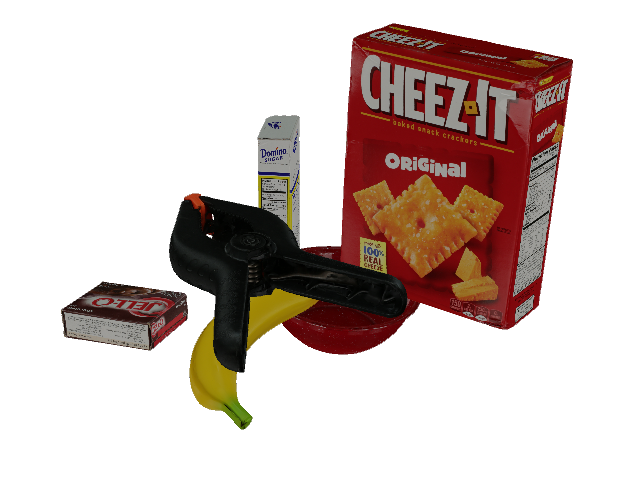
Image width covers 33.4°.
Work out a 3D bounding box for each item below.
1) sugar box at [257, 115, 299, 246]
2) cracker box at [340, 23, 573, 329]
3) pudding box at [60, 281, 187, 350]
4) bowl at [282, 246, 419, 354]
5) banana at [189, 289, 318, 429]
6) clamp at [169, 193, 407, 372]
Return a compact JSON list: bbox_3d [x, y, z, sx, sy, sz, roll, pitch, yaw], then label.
[{"bbox_3d":[-0.049,-0.051,1.258,0.048,0.176,0.093,0,23,5],"label":"sugar box"},{"bbox_3d":[0.102,-0.052,0.862,0.164,0.214,0.072,19,30,31],"label":"cracker box"},{"bbox_3d":[-0.218,0.083,1.195,0.114,0.039,0.090,5,19,19],"label":"pudding box"},{"bbox_3d":[0.019,0.067,1.077,0.162,0.055,0.162,4,28,-2],"label":"bowl"},{"bbox_3d":[-0.057,0.079,0.854,0.069,0.037,0.197,28,36,3],"label":"banana"},{"bbox_3d":[-0.046,0.021,0.635,0.120,0.039,0.172,-17,31,-39],"label":"clamp"}]
